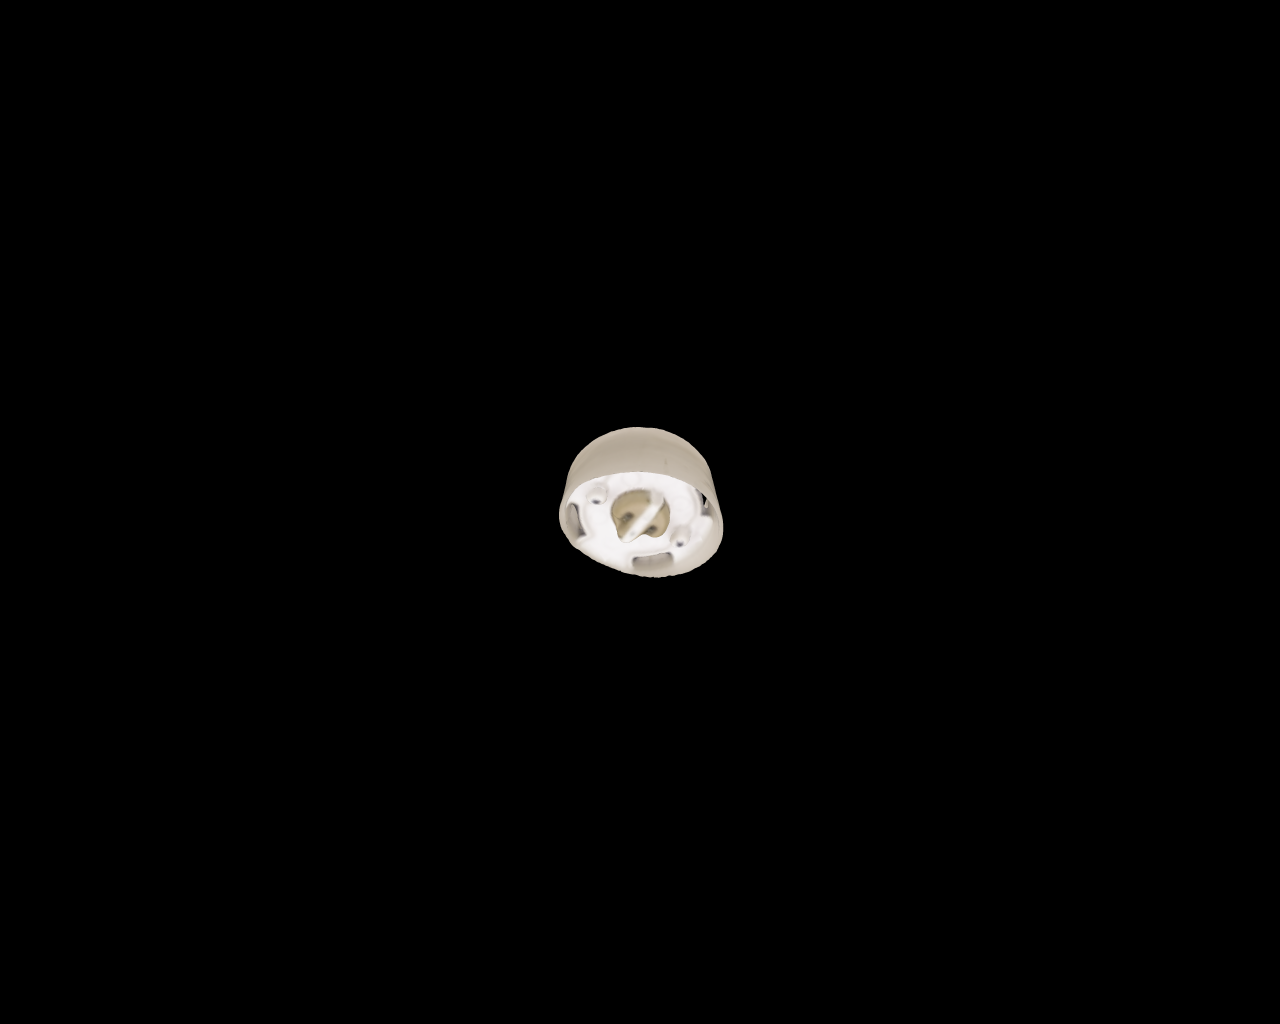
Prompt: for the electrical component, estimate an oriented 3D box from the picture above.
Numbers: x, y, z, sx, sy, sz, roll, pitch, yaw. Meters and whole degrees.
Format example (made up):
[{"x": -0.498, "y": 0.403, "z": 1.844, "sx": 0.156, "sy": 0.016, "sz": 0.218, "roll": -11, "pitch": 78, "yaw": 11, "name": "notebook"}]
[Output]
[{"x": 0.001, "y": -0.003, "z": 0.650, "sx": 0.099, "sy": 0.099, "sz": 0.064, "roll": 0, "pitch": 39, "yaw": 0, "name": "electrical component"}]
